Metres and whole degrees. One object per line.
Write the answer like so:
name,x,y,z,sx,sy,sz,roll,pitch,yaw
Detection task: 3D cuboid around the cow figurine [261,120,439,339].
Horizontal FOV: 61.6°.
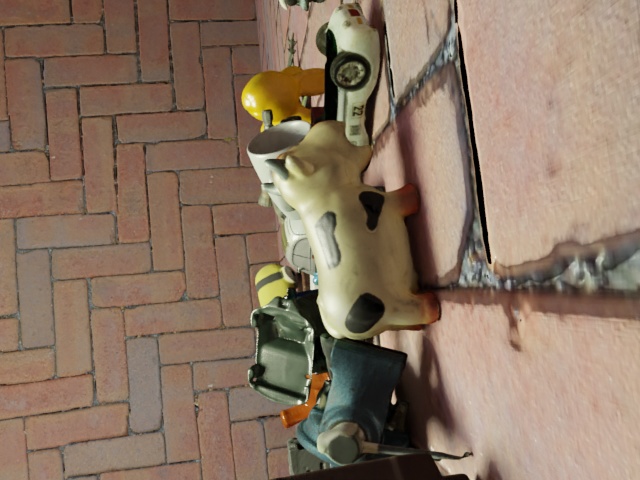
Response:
cow figurine,0.021,-0.011,0.468,0.085,0.127,0.195,124,137,-74

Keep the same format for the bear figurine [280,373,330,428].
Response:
bear figurine,-0.025,0.270,1.027,0.195,0.132,0.120,85,171,-58

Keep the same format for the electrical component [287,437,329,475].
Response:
electrical component,0.001,0.390,0.944,0.058,0.115,0.134,169,94,-80

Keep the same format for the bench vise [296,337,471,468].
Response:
bench vise,0.030,0.209,0.498,0.223,0.129,0.240,-90,13,-89

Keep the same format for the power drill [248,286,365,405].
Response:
power drill,0.004,0.111,0.631,0.207,0.086,0.231,-21,-61,-56

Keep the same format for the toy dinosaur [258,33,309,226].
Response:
toy dinosaur,-0.068,-0.228,1.123,0.198,0.105,0.471,111,159,-56

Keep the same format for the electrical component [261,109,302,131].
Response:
electrical component,-0.041,-0.116,0.703,0.045,0.078,0.102,-62,-24,-62

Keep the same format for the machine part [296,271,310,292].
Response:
machine part,-0.015,0.108,1.102,0.179,0.056,0.179,177,89,-83

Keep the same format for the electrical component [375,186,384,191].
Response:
electrical component,0.031,-0.030,0.572,0.119,0.075,0.047,130,134,-86

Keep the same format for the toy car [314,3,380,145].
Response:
toy car,0.028,-0.154,0.592,0.201,0.056,0.074,91,164,-50

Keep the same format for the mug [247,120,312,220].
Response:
mug,-0.031,-0.072,0.641,0.110,0.081,0.107,-89,-20,-53

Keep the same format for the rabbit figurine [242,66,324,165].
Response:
rabbit figurine,-0.040,-0.179,0.772,0.162,0.122,0.173,-59,-40,-11

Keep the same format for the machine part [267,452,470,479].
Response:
machine part,0.020,0.251,0.365,0.087,0.201,0.201,-113,19,-60

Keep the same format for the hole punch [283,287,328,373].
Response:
hole punch,0.002,0.128,0.786,0.092,0.116,0.142,-88,-5,-80

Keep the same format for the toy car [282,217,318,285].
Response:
toy car,-0.002,-0.002,0.744,0.161,0.103,0.109,92,169,-56

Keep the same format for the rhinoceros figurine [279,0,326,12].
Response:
rhinoceros figurine,-0.022,-0.392,0.777,0.190,0.073,0.112,-135,29,-76

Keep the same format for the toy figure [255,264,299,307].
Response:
toy figure,-0.082,0.131,1.062,0.082,0.089,0.180,116,153,-61

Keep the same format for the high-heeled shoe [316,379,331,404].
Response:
high-heeled shoe,0.059,0.313,0.757,0.145,0.086,0.249,-56,46,14

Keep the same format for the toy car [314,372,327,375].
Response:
toy car,-0.004,0.164,0.918,0.202,0.089,0.053,-114,16,-72
